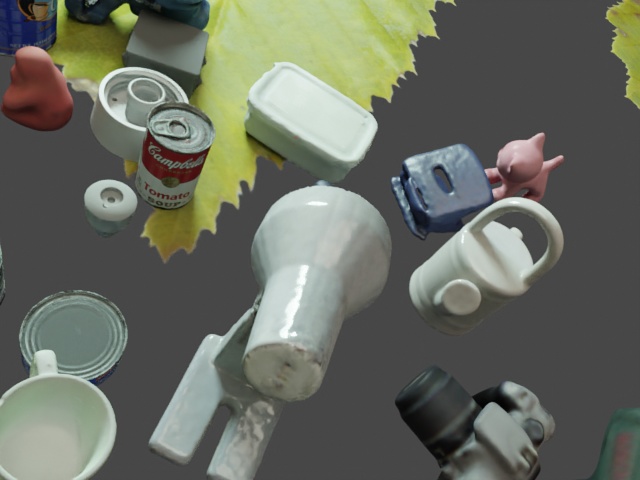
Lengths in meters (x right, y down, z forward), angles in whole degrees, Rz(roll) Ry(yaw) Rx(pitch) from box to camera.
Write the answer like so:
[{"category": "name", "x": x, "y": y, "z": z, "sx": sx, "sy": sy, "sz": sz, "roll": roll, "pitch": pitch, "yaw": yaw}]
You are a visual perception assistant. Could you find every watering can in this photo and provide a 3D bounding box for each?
[{"category": "watering can", "x": 0.189, "y": 0.031, "z": 0.646, "sx": 0.101, "sy": 0.194, "sz": 0.173, "roll": 30, "pitch": 50, "yaw": -6}]

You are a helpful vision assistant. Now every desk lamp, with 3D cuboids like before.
[{"category": "desk lamp", "x": -0.034, "y": 0.082, "z": 0.484, "sx": 0.118, "sy": 0.213, "sz": 0.203, "roll": 28, "pitch": 50, "yaw": -7}]

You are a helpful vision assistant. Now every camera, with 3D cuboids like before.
[{"category": "camera", "x": 0.156, "y": 0.185, "z": 0.585, "sx": 0.136, "sy": 0.100, "sz": 0.143, "roll": 48, "pitch": 51, "yaw": 10}]

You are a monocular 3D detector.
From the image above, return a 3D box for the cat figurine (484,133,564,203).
[{"category": "cat figurine", "x": 0.306, "y": -0.109, "z": 0.853, "sx": 0.128, "sy": 0.117, "sz": 0.067, "roll": -1, "pitch": 59, "yaw": -28}]

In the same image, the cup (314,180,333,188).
[{"category": "cup", "x": 0.006, "y": 0.002, "z": 0.637, "sx": 0.092, "sy": 0.095, "sz": 0.117, "roll": -8, "pitch": 63, "yaw": -31}]

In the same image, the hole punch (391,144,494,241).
[{"category": "hole punch", "x": 0.162, "y": -0.067, "z": 0.767, "sx": 0.101, "sy": 0.091, "sz": 0.108, "roll": -4, "pitch": 61, "yaw": -29}]

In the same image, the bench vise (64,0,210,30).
[{"category": "bench vise", "x": -0.216, "y": -0.347, "z": 0.680, "sx": 0.208, "sy": 0.219, "sz": 0.121, "roll": -12, "pitch": 64, "yaw": -32}]

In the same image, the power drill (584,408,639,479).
[{"category": "power drill", "x": 0.228, "y": 0.255, "z": 0.504, "sx": 0.075, "sy": 0.208, "sz": 0.230, "roll": 43, "pitch": 50, "yaw": 5}]

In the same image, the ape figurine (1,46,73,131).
[{"category": "ape figurine", "x": -0.296, "y": -0.163, "z": 0.597, "sx": 0.076, "sy": 0.092, "sz": 0.078, "roll": 40, "pitch": 50, "yaw": 3}]
